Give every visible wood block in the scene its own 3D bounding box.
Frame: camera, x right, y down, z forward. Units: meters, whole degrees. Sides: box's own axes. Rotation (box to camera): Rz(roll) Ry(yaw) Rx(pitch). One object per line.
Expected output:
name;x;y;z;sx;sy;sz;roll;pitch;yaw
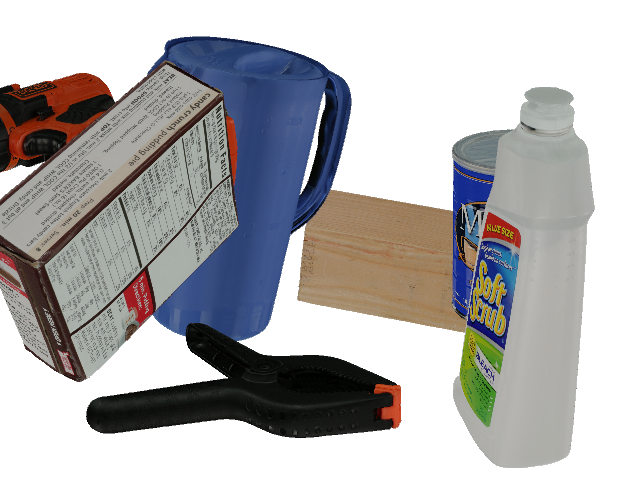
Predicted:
wood block;0.089;0.022;1.068;0.206;0.090;0.090;10;30;7

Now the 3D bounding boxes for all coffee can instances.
coffee can;0.160;-0.010;0.884;0.103;0.140;0.103;-2;23;1

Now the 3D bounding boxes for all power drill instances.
power drill;-0.165;-0.061;0.715;0.188;0.057;0.184;18;32;29

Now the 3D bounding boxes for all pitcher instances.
pitcher;-0.069;-0.043;0.902;0.149;0.243;0.145;13;22;6

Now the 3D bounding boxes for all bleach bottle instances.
bleach bottle;0.132;0.021;0.687;0.068;0.251;0.102;-6;30;-9

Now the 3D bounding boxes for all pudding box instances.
pudding box;-0.084;-0.007;0.451;0.039;0.113;0.090;28;-32;22

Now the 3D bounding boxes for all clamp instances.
clamp;-0.042;0.103;0.777;0.210;0.036;0.164;2;19;13
